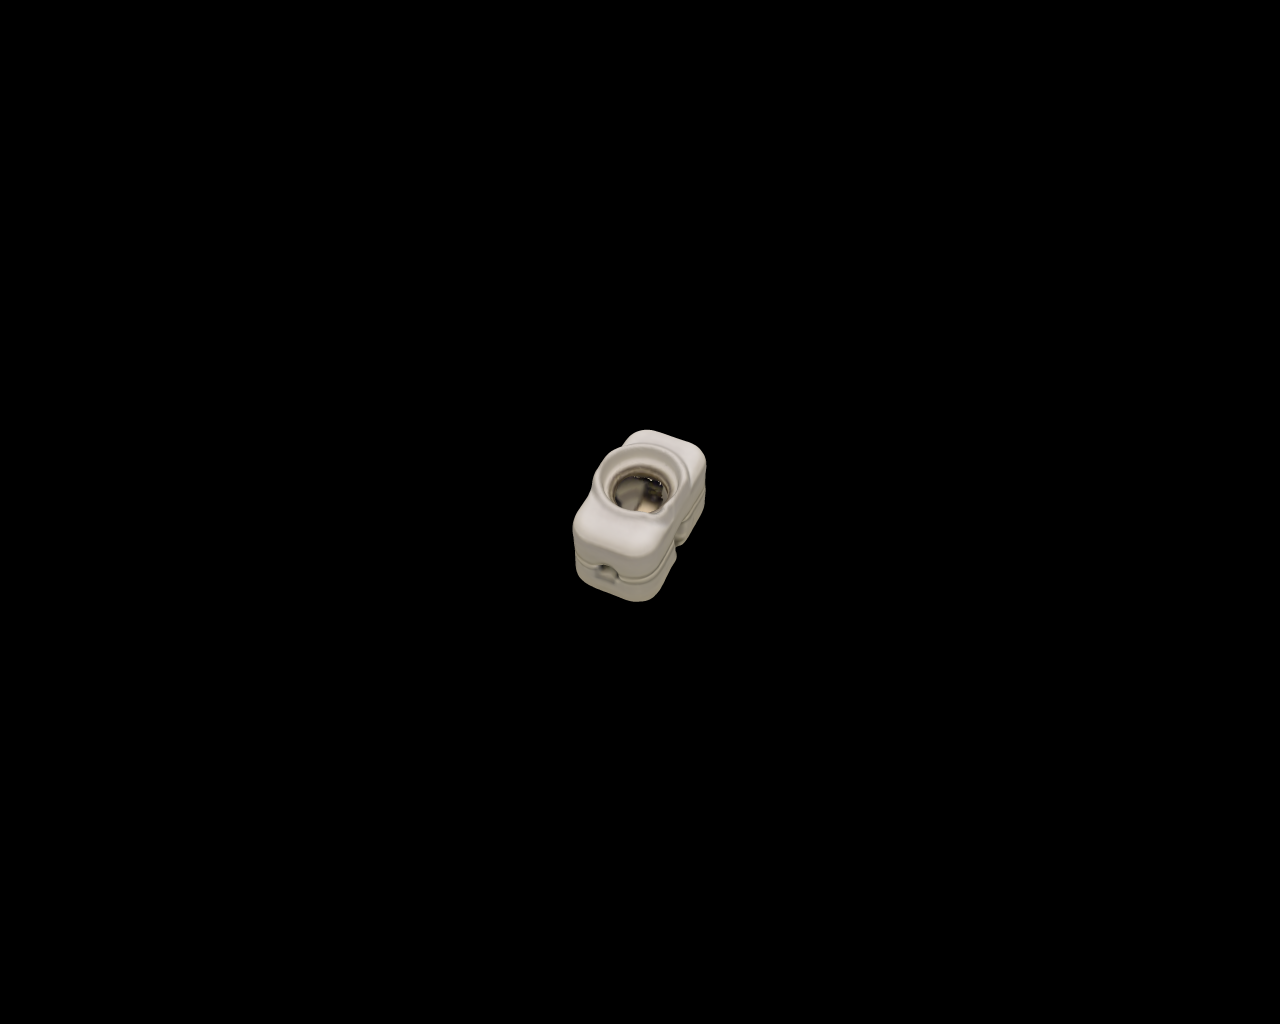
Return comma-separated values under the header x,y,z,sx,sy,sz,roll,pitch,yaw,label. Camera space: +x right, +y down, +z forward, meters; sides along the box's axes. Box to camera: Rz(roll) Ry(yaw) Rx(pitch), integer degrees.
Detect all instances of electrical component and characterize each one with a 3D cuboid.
x,y,z,sx,sy,sz,roll,pitch,yaw,label
0.001,-0.003,0.650,0.054,0.095,0.059,21,-36,16,electrical component
